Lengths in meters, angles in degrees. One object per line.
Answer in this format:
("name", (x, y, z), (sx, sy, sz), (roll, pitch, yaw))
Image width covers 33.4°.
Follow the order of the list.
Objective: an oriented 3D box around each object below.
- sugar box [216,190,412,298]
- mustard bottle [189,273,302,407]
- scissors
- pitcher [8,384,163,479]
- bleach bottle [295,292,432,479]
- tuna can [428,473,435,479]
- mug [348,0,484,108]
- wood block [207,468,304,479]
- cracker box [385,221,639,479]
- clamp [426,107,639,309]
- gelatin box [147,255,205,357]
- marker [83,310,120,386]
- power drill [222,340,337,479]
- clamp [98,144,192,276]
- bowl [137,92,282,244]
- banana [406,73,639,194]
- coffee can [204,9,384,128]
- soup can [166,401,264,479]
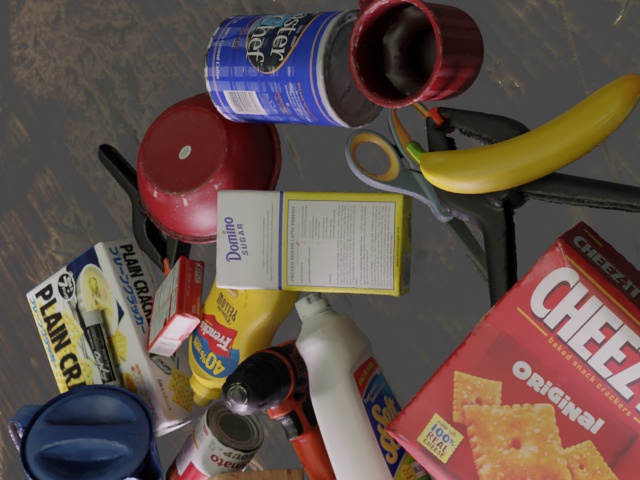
("sugar box", (-0.006, 0.001, 0.975), (0.176, 0.048, 0.093), (3, 93, 19))
("mustard bottle", (-0.088, 0.093, 1.085), (0.096, 0.058, 0.192), (45, 122, 34))
("scissors", (0.087, -0.028, 0.920), (0.016, 0.096, 0.202), (122, 130, -76))
("pitcher", (-0.232, 0.272, 1.129), (0.149, 0.145, 0.243), (-116, 16, -45))
("bleach bottle", (0.036, 0.166, 0.965), (0.068, 0.102, 0.251), (-32, 76, 32))
("tuna can", (0.134, 0.186, 0.933), (0.086, 0.033, 0.086), (6, 100, 39))
("mug", (0.078, -0.167, 0.901), (0.117, 0.081, 0.093), (51, 124, 22))
("wood block", (-0.060, 0.331, 1.024), (0.090, 0.090, 0.206), (137, 131, -59))
("cracker box", (0.175, 0.121, 0.783), (0.164, 0.072, 0.214), (44, 119, 13))
("clamp", (0.163, -0.041, 0.866), (0.165, 0.036, 0.210), (-38, 61, 15))
("gelatin box", (-0.150, 0.071, 1.120), (0.089, 0.030, 0.073), (-48, 32, 46))
("marker", (-0.230, 0.135, 1.145), (0.020, 0.020, 0.121), (-22, 82, 39))
("power drill", (-0.018, 0.187, 0.976), (0.057, 0.184, 0.187), (-22, 88, 17))
("clamp", (-0.172, -0.050, 1.148), (0.120, 0.039, 0.171), (-31, 81, 41))
("bowl", (-0.121, -0.080, 1.051), (0.162, 0.055, 0.162), (-6, 74, 20))
("banana", (0.159, -0.076, 0.836), (0.198, 0.037, 0.069), (-14, 65, 22))
("coffee can", (-0.020, -0.155, 0.969), (0.141, 0.102, 0.103), (7, 100, 39))
("soup can", (-0.109, 0.226, 1.114), (0.068, 0.068, 0.102), (48, 122, 24))
